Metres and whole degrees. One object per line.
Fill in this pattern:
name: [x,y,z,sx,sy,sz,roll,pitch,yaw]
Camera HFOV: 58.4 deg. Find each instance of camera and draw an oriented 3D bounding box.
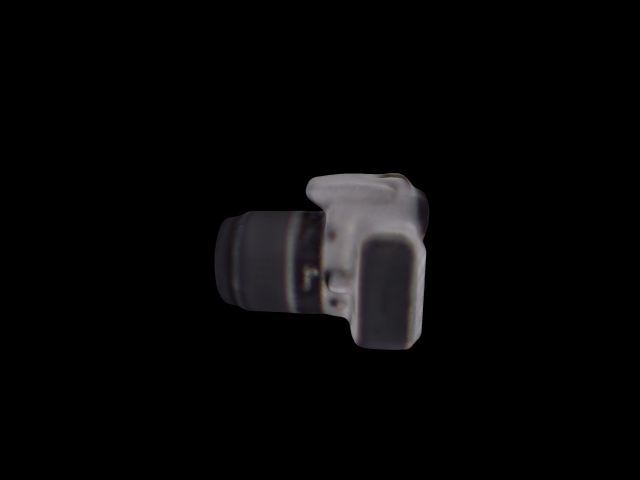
camera: [0.004,0.001,0.400,0.136,0.101,0.143,1,15,5]
